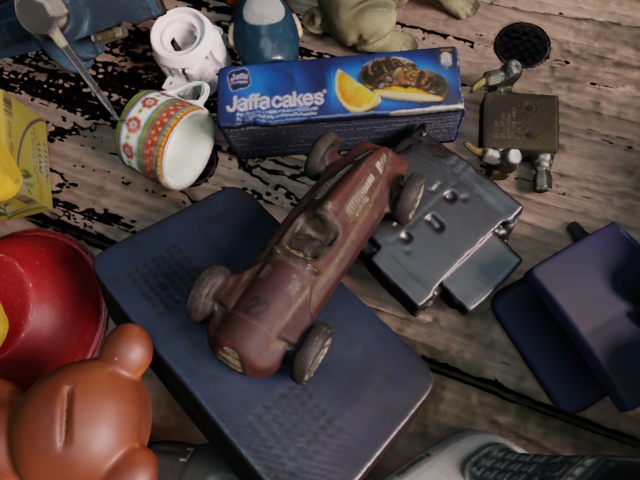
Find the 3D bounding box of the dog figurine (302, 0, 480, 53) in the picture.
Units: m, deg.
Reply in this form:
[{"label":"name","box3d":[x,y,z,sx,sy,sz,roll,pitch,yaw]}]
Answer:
[{"label":"dog figurine","box3d":[0.057,-0.249,0.425,0.172,0.190,0.121,-35,74,-2]}]

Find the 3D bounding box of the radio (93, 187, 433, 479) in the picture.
[{"label":"radio","box3d":[-0.042,0.072,0.381,0.131,0.073,0.230,-36,67,-27]}]

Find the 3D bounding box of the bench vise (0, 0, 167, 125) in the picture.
[{"label":"bench vise","box3d":[-0.245,-0.186,0.456,0.241,0.128,0.224,-15,42,7]}]

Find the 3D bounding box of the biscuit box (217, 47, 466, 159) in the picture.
[{"label":"biscuit box","box3d":[0.016,-0.115,0.459,0.203,0.062,0.059,-4,74,5]}]

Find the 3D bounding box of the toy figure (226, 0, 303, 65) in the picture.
[{"label":"toy figure","box3d":[-0.055,-0.219,0.501,0.064,0.058,0.154,0,69,-33]}]

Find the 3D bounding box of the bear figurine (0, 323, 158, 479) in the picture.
[{"label":"bear figurine","box3d":[-0.189,0.130,0.348,0.196,0.131,0.120,-14,68,-4]}]

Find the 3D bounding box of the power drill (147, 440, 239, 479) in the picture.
[{"label":"power drill","box3d":[-0.077,0.251,0.369,0.232,0.086,0.207,4,68,5]}]

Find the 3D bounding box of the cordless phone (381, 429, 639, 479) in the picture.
[{"label":"cordless phone","box3d":[0.117,0.164,0.295,0.146,0.184,0.088,-15,79,-36]}]

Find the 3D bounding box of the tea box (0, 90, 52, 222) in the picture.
[{"label":"tea box","box3d":[-0.340,-0.061,0.483,0.170,0.068,0.098,-11,75,2]}]

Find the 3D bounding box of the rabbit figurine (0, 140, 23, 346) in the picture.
[{"label":"rabbit figurine","box3d":[-0.295,0.015,0.380,0.162,0.122,0.173,-24,93,4]}]

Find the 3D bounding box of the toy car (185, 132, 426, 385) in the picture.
[{"label":"toy car","box3d":[-0.001,-0.001,0.356,0.089,0.053,0.202,28,61,17]}]

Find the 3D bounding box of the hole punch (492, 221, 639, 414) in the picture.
[{"label":"hole punch","box3d":[0.203,0.052,0.381,0.116,0.092,0.142,-30,70,-6]}]

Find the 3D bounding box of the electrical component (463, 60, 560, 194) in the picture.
[{"label":"electrical component","box3d":[0.159,-0.094,0.445,0.078,0.045,0.102,10,77,11]}]

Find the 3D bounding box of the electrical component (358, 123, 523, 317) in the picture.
[{"label":"electrical component","box3d":[0.088,-0.007,0.425,0.115,0.058,0.134,-45,74,-4]}]
